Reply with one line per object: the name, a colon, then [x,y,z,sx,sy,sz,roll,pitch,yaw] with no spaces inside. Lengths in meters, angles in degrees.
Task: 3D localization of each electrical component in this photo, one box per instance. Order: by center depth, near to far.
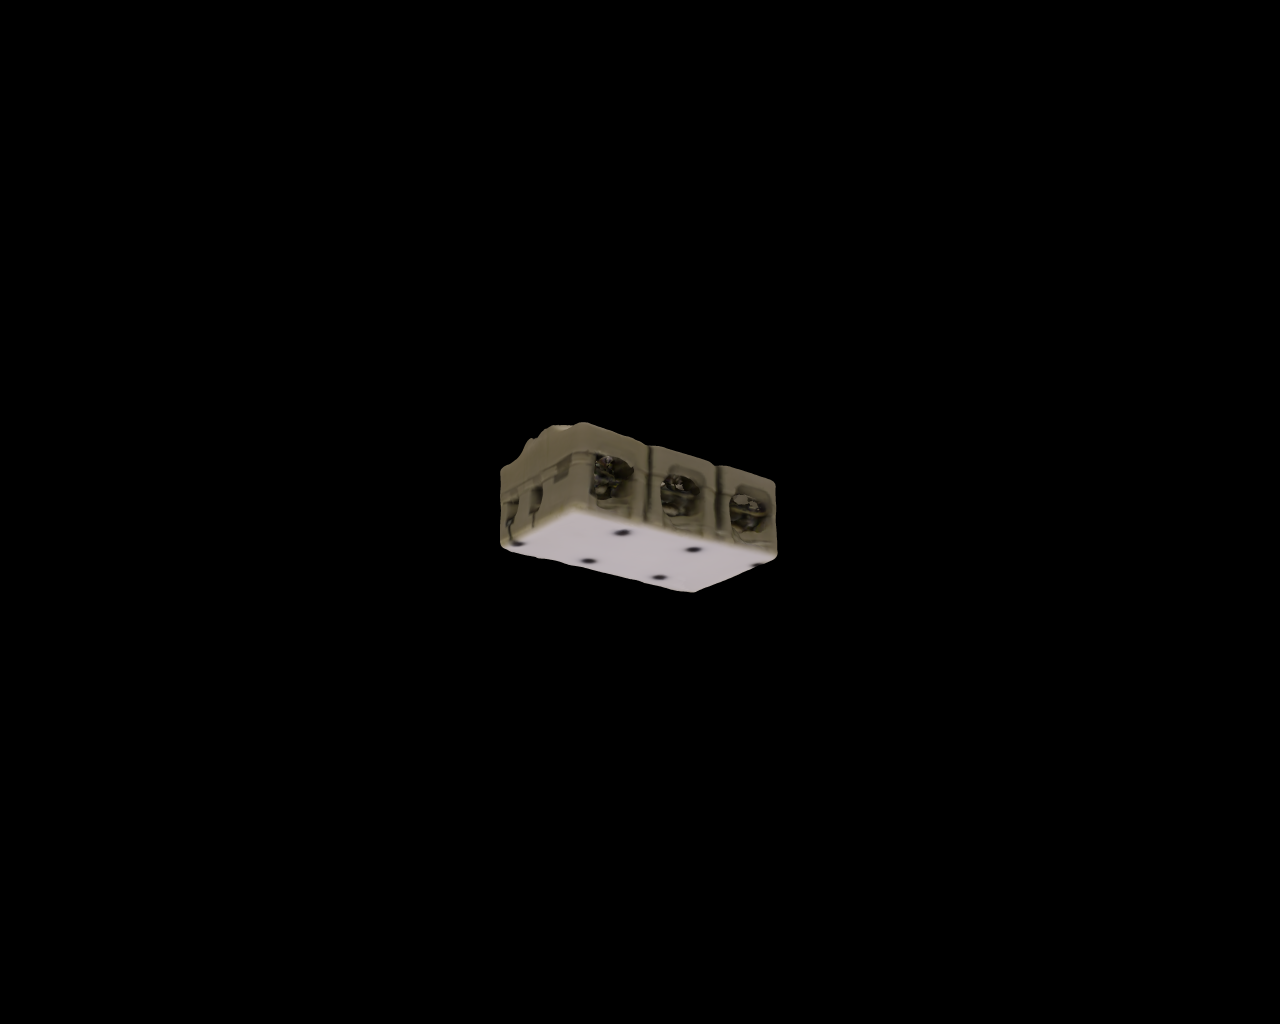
electrical component: [0.001,-0.003,0.650,0.150,0.062,0.089,16,-27,-34]
